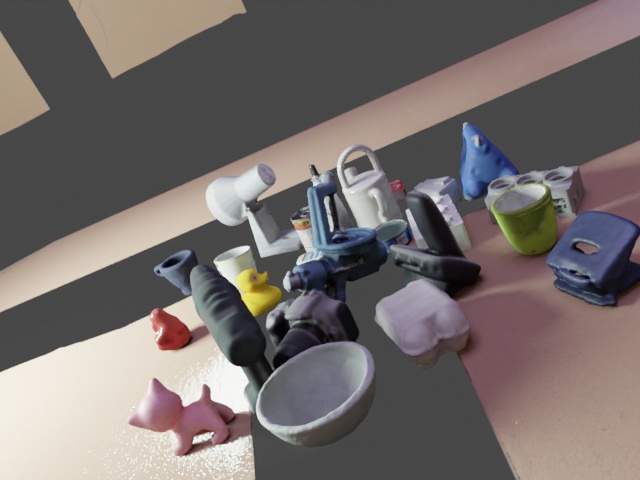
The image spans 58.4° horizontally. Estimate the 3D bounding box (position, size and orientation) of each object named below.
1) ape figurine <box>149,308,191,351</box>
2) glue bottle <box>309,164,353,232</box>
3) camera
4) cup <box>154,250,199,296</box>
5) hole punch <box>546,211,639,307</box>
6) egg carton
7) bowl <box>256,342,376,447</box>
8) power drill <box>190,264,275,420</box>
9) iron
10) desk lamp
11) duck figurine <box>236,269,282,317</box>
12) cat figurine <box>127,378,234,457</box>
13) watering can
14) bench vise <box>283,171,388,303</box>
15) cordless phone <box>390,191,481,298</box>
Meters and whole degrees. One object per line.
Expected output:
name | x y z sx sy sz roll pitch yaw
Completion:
ape figurine | -0.309 0.176 1.151 0.076 0.092 0.078 -10 26 32
glue bottle | 0.013 -0.096 1.313 0.037 0.173 0.077 -38 25 -28
camera | -0.033 0.151 0.903 0.142 0.101 0.137 -9 27 36
cup | -0.334 0.087 1.373 0.117 0.095 0.092 -16 24 21
hole punch | 0.371 0.023 0.775 0.101 0.091 0.108 -30 22 -12
egg carton | 0.146 0.117 0.829 0.107 0.069 0.150 -28 22 -8
bowl | 0.006 0.214 0.754 0.167 0.075 0.167 -21 22 10
power drill | -0.118 0.151 0.847 0.076 0.209 0.229 -31 23 -14
iron | 0.334 -0.185 1.215 0.118 0.142 0.258 -20 22 12
desk lamp | -0.147 -0.073 1.376 0.202 0.214 0.118 -11 26 31
duck figurine | -0.137 0.101 1.146 0.104 0.086 0.077 -24 22 4
cat figurine | -0.208 0.250 0.840 0.127 0.118 0.067 -22 22 8
watering can | 0.095 -0.113 1.236 0.101 0.194 0.172 -37 25 -27
bench vise | 0.018 0.003 1.021 0.121 0.220 0.208 -5 30 41
cordless phone | 0.167 -0.004 0.926 0.094 0.185 0.147 -36 24 -25
